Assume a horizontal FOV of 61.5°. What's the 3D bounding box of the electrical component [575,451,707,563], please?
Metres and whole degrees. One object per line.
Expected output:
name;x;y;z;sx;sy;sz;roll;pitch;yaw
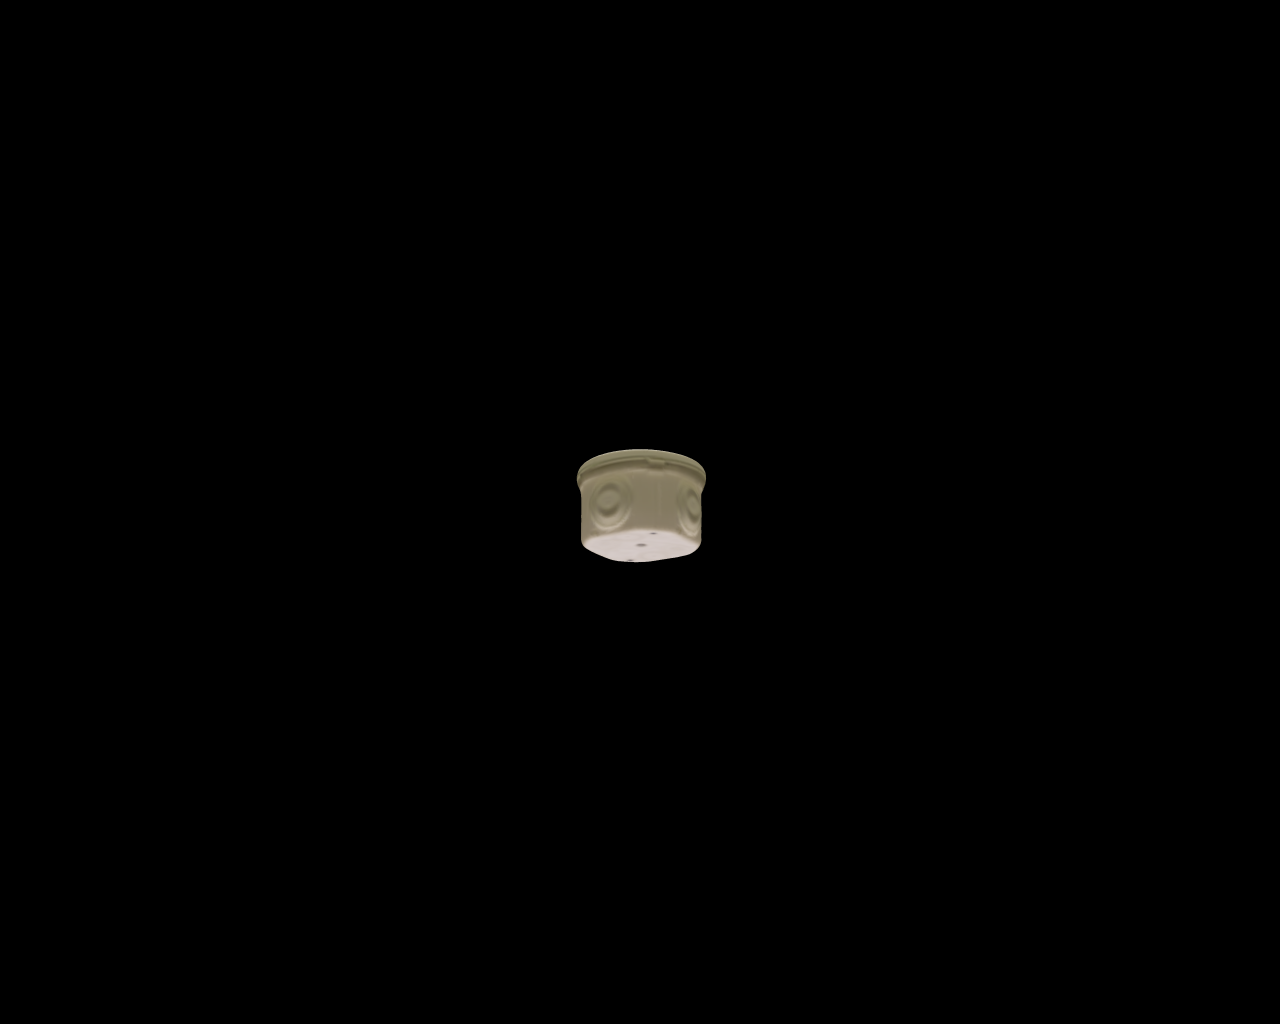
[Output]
electrical component;0.001;-0.003;0.650;0.080;0.051;0.080;0;-18;0
